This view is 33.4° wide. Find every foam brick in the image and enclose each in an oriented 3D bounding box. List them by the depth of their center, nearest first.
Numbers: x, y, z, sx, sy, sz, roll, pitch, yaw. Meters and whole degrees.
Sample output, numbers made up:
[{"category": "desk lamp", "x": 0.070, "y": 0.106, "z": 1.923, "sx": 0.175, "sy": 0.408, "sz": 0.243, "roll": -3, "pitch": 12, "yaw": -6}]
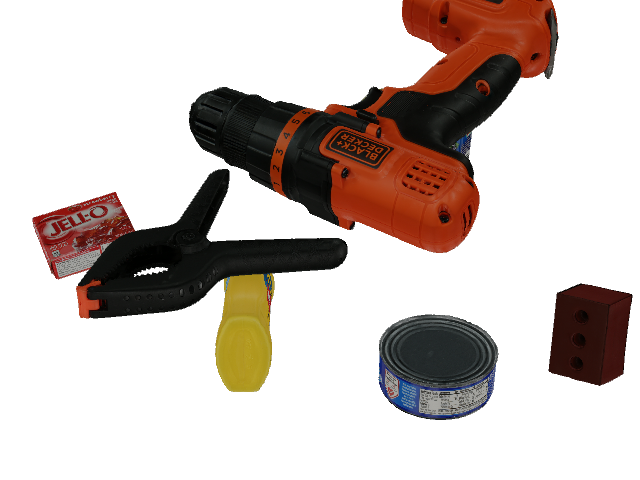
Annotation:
[{"category": "foam brick", "x": 0.243, "y": 0.084, "z": 0.961, "sx": 0.053, "sy": 0.078, "sz": 0.051, "roll": 12, "pitch": 17, "yaw": 37}]

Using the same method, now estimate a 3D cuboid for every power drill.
[{"category": "power drill", "x": 0.039, "y": -0.088, "z": 0.628, "sx": 0.185, "sy": 0.187, "sz": 0.057, "roll": 25, "pitch": -30, "yaw": 25}]

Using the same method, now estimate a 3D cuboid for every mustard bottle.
[{"category": "mustard bottle", "x": -0.080, "y": 0.074, "z": 1.162, "sx": 0.058, "sy": 0.096, "sz": 0.191, "roll": -1, "pitch": 28, "yaw": -1}]

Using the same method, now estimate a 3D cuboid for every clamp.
[{"category": "clamp", "x": -0.107, "y": 0.005, "z": 0.857, "sx": 0.209, "sy": 0.036, "sz": 0.165, "roll": -21, "pitch": 39, "yaw": -30}]

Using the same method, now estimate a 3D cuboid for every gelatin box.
[{"category": "gelatin box", "x": -0.232, "y": -0.006, "z": 1.057, "sx": 0.089, "sy": 0.030, "sz": 0.073, "roll": -18, "pitch": 44, "yaw": -17}]

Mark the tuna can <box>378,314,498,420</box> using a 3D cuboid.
[{"category": "tuna can", "x": 0.085, "y": 0.092, "z": 0.777, "sx": 0.086, "sy": 0.034, "sz": 0.086, "roll": 0, "pitch": 31, "yaw": 0}]

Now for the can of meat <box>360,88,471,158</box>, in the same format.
[{"category": "can of meat", "x": 0.080, "y": -0.078, "z": 0.928, "sx": 0.102, "sy": 0.084, "sz": 0.057, "roll": 17, "pitch": 35, "yaw": 21}]
